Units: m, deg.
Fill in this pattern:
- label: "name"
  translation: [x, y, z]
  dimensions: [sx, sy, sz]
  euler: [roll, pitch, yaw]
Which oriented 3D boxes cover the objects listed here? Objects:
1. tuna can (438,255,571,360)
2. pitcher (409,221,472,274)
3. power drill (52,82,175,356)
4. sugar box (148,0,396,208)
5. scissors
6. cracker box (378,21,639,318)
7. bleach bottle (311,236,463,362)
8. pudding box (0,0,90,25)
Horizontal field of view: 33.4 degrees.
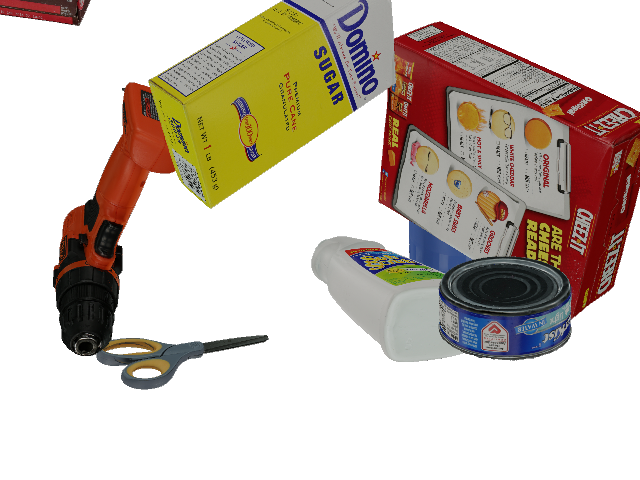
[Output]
- label: "tuna can"
  translation: [0.119, 0.042, 0.690]
  dimensions: [0.086, 0.034, 0.086]
  euler: [-4, 24, 1]
- label: "pitcher"
  translation: [0.160, -0.080, 1.232]
  dimensions: [0.149, 0.243, 0.145]
  euler: [-9, 18, -33]
- label: "power drill"
  translation: [-0.166, -0.021, 0.870]
  dimensions: [0.057, 0.188, 0.184]
  euler: [20, 27, -25]
- label: "sugar box"
  translation: [-0.025, -0.107, 0.721]
  dimensions: [0.176, 0.093, 0.048]
  euler: [-35, 52, -21]
- label: "scissors"
  translation: [-0.140, 0.130, 1.163]
  dimensions: [0.201, 0.016, 0.096]
  euler: [1, 26, -20]
- label: "cracker box"
  translation: [0.149, -0.062, 0.863]
  dimensions: [0.072, 0.164, 0.214]
  euler: [-29, 47, -35]
- label: "bleach bottle"
  translation: [0.050, 0.042, 1.018]
  dimensions: [0.102, 0.068, 0.251]
  euler: [-3, 15, -24]
- label: "pudding box"
  translation: [-0.234, -0.225, 0.891]
  dimensions: [0.090, 0.039, 0.113]
  euler: [8, 36, -5]
